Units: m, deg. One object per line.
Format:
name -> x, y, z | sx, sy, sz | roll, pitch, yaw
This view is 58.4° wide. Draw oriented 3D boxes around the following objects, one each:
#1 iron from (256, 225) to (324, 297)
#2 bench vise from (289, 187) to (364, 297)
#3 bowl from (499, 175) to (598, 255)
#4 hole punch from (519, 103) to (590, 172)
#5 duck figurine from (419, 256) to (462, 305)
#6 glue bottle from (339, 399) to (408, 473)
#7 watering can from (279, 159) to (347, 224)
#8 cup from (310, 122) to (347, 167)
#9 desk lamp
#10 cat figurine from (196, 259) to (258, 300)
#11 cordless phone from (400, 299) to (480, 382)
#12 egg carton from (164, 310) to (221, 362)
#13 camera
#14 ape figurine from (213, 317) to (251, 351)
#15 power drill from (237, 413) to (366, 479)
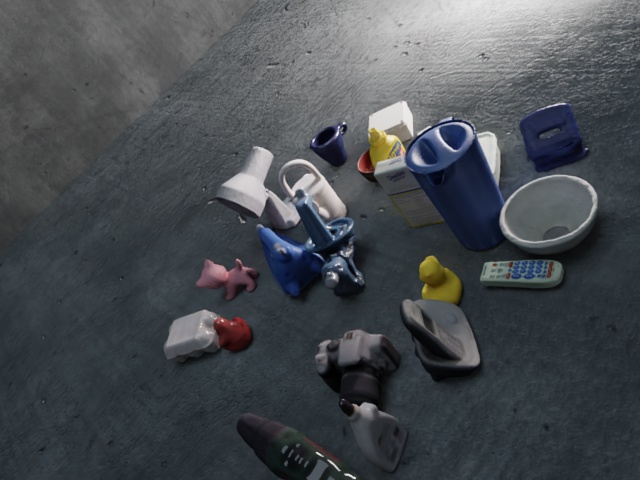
iron -> -0.096, 0.022, 1.345 | 0.119, 0.142, 0.257 | -43, 36, -5
bench vise -> 0.021, -0.002, 1.201 | 0.121, 0.220, 0.207 | -35, 36, 6
bowl -> 0.410, -0.031, 1.014 | 0.167, 0.075, 0.167 | -24, 38, 21
hole punch -> 0.464, -0.205, 1.141 | 0.108, 0.091, 0.101 | -20, 40, 25
duck figurine -> 0.214, 0.077, 1.060 | 0.077, 0.086, 0.104 | -21, 39, 23
glue bottle -> 0.075, 0.287, 0.878 | 0.037, 0.174, 0.078 | 0, 51, 41
watering can -> -0.021, -0.111, 1.378 | 0.101, 0.195, 0.172 | -43, 36, -5
cup -> 0.042, -0.257, 1.567 | 0.118, 0.095, 0.091 | -43, 36, -5
desk lamp -> -0.141, -0.121, 1.479 | 0.117, 0.214, 0.203 | 12, 59, 47
cat figurine -> -0.236, 0.088, 1.418 | 0.127, 0.118, 0.067 | -26, 38, 18
cordless phone -> 0.181, 0.134, 0.941 | 0.094, 0.186, 0.147 | -28, 37, 15
egg carton -> -0.300, 0.229, 1.362 | 0.150, 0.070, 0.107 | -21, 39, 23
camera -> 0.055, 0.237, 1.013 | 0.142, 0.101, 0.137 | -17, 41, 28
ape figurine -> -0.203, 0.204, 1.284 | 0.078, 0.092, 0.075 | -48, 37, -12
power drill -> -0.002, 0.350, 0.847 | 0.228, 0.209, 0.076 | 11, 58, 47
